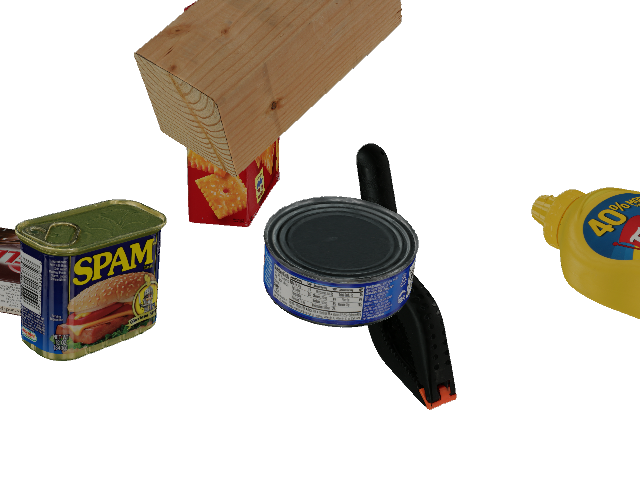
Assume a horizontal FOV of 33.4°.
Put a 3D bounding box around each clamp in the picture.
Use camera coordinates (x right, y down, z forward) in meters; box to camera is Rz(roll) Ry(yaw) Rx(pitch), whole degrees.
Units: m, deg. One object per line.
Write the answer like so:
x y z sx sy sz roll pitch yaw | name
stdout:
0.056 0.034 0.871 0.036 0.210 0.165 -18 -24 -25 | clamp

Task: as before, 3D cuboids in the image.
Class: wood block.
-0.035 -0.161 0.849 0.090 0.205 0.091 33 -25 27 | wood block

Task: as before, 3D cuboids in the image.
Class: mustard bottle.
0.208 0.012 0.658 0.096 0.058 0.192 -28 37 -28 | mustard bottle

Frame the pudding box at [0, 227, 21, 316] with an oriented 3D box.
-0.268 0.025 0.911 0.114 0.039 0.090 6 24 17 | pudding box

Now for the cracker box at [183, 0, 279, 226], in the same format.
-0.084 -0.141 1.090 0.072 0.214 0.164 5 22 8 | cracker box

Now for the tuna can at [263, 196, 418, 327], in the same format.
0.011 0.011 0.597 0.086 0.034 0.086 3 32 -2 | tuna can

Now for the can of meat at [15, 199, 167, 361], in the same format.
-0.157 0.026 0.733 0.058 0.084 0.101 23 27 35 | can of meat
